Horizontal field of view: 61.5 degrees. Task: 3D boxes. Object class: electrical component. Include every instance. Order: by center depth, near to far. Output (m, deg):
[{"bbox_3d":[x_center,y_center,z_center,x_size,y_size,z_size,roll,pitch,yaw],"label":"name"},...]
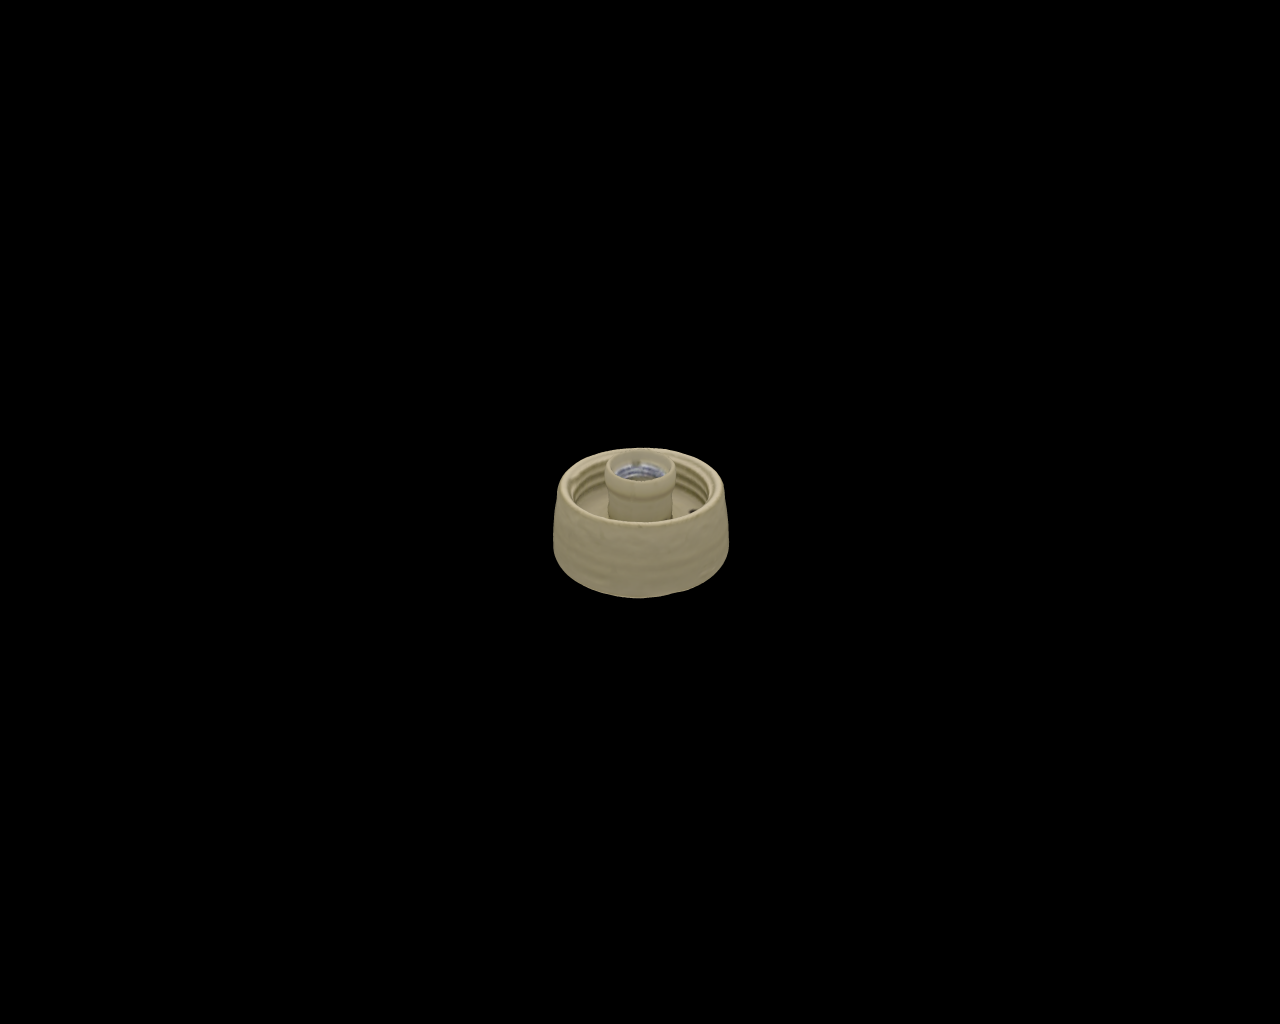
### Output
[{"bbox_3d":[0.001,-0.003,0.650,0.108,0.060,0.108,0,31,0],"label":"electrical component"}]
